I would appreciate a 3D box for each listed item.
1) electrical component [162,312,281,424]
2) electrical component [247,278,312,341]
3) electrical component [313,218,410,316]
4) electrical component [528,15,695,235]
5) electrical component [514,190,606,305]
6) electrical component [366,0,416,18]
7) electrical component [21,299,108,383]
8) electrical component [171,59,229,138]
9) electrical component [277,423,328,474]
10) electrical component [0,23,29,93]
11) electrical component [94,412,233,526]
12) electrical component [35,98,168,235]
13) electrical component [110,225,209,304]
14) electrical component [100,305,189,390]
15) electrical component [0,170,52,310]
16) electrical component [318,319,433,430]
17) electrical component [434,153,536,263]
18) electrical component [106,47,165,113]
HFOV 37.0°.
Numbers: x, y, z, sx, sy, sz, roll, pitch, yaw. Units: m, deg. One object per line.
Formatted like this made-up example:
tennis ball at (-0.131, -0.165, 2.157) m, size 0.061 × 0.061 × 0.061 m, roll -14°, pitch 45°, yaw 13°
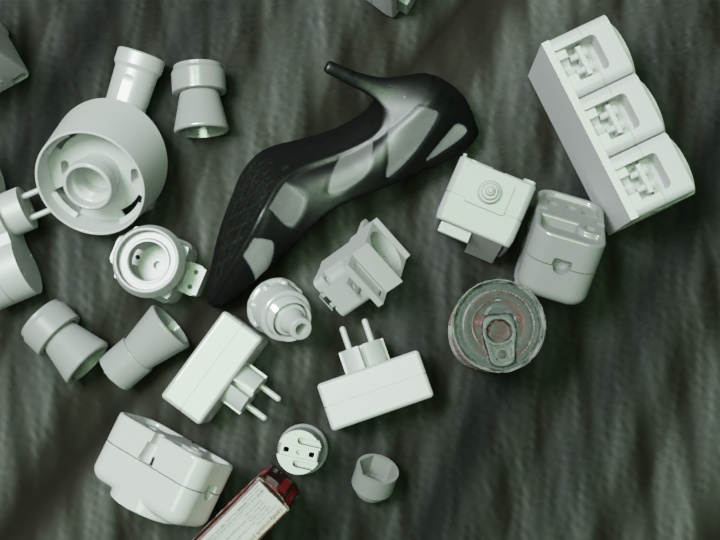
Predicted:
electrical component at (-0.099, 0.089, 0.855) m, size 0.076 × 0.047 × 0.083 m, roll 36°, pitch 87°, yaw 5°
electrical component at (-0.058, 0.036, 0.848) m, size 0.048 × 0.062 × 0.048 m, roll -9°, pitch 111°, yaw -24°
electrical component at (0.000, 0.000, 0.848) m, size 0.064 × 0.081 × 0.042 m, roll -36°, pitch 106°, yaw 25°
electrical component at (0.197, -0.112, 0.843) m, size 0.062 × 0.089 × 0.150 m, roll -25°, pitch 84°, yaw 0°
electrical component at (0.154, -0.015, 0.829) m, size 0.054 × 0.095 × 0.059 m, roll 17°, pitch 116°, yaw 4°
electrical component at (0.037, -0.263, 0.878) m, size 0.061 × 0.061 × 0.096 m, roll 38°, pitch 87°, yaw 5°
electrical component at (-0.238, 0.057, 0.865) m, size 0.055 × 0.045 × 0.045 m, roll 43°, pitch 87°, yaw 6°
electrical component at (-0.131, -0.140, 0.881) m, size 0.045 × 0.045 × 0.055 m, roll -4°, pitch 84°, yaw 2°
electrical component at (-0.046, 0.142, 0.848) m, size 0.040 × 0.046 × 0.040 m, roll 0°, pitch 84°, yaw 2°
electrical component at (-0.338, -0.164, 0.860) m, size 0.109 × 0.108 × 0.056 m, roll -30°, pitch 87°, yaw -1°
electrical component at (-0.155, 0.158, 0.835) m, size 0.095 × 0.054 × 0.059 m, roll 23°, pitch 85°, yaw 28°
electrical component at (-0.209, -0.081, 0.866) m, size 0.099 × 0.064 × 0.099 m, roll 4°, pitch 119°, yaw 7°
electrical component at (-0.165, -0.005, 0.862) m, size 0.078 × 0.057 × 0.058 m, roll 22°, pitch 86°, yaw 4°
electrical component at (-0.176, 0.065, 0.865) m, size 0.065 × 0.044 × 0.044 m, roll -40°, pitch 84°, yaw 3°
electrical component at (-0.287, -0.044, 0.873) m, size 0.074 × 0.052 × 0.138 m, roll -23°, pitch 84°, yaw 0°
electrical component at (0.006, 0.077, 0.852) m, size 0.083 × 0.047 × 0.075 m, roll -19°, pitch 84°, yaw 0°
electrical component at (0.094, -0.046, 0.836) m, size 0.062 × 0.096 × 0.061 m, roll 23°, pitch 86°, yaw 4°
electrical component at (-0.187, -0.156, 0.888) m, size 0.040 × 0.040 × 0.046 m, roll 18°, pitch 91°, yaw 4°
